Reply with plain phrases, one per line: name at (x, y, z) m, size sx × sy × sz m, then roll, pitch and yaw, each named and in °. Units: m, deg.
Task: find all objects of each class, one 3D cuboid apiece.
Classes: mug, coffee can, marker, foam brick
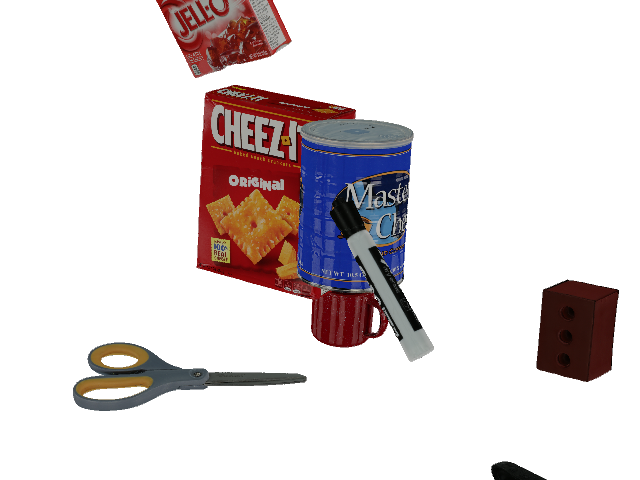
mug at (0.040, 0.092, 1.414) m, size 0.117 × 0.081 × 0.093 m, roll 18°, pitch 28°, yaw 30°
coffee can at (0.031, -0.034, 0.988) m, size 0.103 × 0.140 × 0.103 m, roll 2°, pitch 17°, yaw -1°
marker at (0.039, 0.024, 0.718) m, size 0.020 × 0.121 × 0.020 m, roll -27°, pitch -13°, yaw -7°
foam brick at (0.231, 0.080, 0.958) m, size 0.053 × 0.078 × 0.051 m, roll 12°, pitch 17°, yaw 37°

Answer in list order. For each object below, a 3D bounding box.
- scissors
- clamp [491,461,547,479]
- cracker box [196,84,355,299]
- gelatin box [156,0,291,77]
scissors at (-0.122, 0.114, 0.959) m, size 0.201 × 0.016 × 0.096 m, roll -7°, pitch 31°, yaw -18°
clamp at (0.218, 0.241, 0.832) m, size 0.210 × 0.036 × 0.164 m, roll 0°, pitch 33°, yaw 26°
cracker box at (-0.055, -0.055, 1.212) m, size 0.164 × 0.214 × 0.072 m, roll 15°, pitch 23°, yaw 26°
gelatin box at (-0.074, -0.165, 0.785) m, size 0.089 × 0.073 × 0.030 m, roll -6°, pitch 28°, yaw 43°
